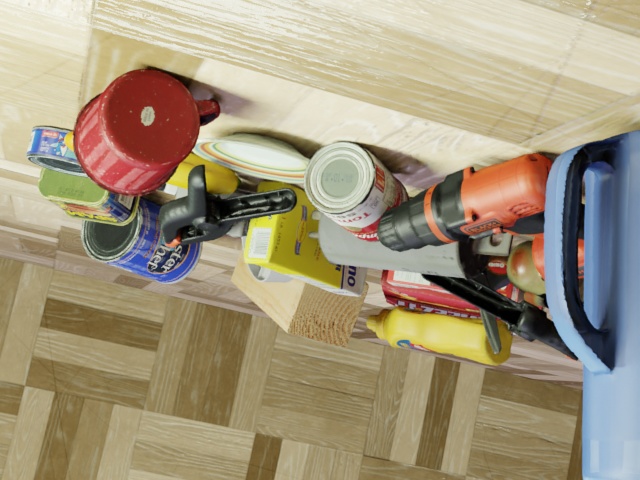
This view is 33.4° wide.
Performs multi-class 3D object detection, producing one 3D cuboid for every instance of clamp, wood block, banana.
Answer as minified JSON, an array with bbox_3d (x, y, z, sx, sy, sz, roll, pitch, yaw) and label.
[{"bbox_3d":[-0.105,-0.029,1.106,0.120,0.039,0.172,16,156,-23],"label":"clamp"},{"bbox_3d":[-0.030,0.057,1.410,0.090,0.090,0.206,16,-171,-28],"label":"wood block"},{"bbox_3d":[0.219,0.086,1.110,0.209,0.036,0.165,28,-178,-32],"label":"clamp"},{"bbox_3d":[-0.165,-0.077,1.108,0.197,0.037,0.070,16,170,-23],"label":"banana"}]

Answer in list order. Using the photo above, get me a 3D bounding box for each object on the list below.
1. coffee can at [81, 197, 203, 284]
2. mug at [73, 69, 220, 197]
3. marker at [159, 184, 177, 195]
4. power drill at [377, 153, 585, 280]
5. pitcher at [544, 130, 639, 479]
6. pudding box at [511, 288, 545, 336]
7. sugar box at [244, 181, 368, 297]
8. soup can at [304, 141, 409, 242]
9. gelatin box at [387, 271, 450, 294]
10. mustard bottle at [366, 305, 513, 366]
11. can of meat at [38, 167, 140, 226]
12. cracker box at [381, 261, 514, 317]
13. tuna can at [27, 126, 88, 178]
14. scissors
[{"bbox_3d":[-0.241,-0.003,1.459,0.103,0.103,0.140,7,170,31],"label":"coffee can"},{"bbox_3d":[-0.134,-0.091,0.859,0.117,0.093,0.082,-16,178,-24],"label":"mug"},{"bbox_3d":[-0.154,-0.058,1.276,0.121,0.020,0.020,15,171,-18],"label":"marker"},{"bbox_3d":[0.168,-0.010,0.928,0.187,0.057,0.185,16,157,-38],"label":"power drill"},{"bbox_3d":[0.230,0.051,0.719,0.149,0.243,0.145,2,165,20],"label":"pitcher"},{"bbox_3d":[0.257,0.071,1.307,0.039,0.090,0.113,9,172,13],"label":"pudding box"},{"bbox_3d":[-0.008,0.001,1.212,0.048,0.093,0.175,4,169,42],"label":"sugar box"},{"bbox_3d":[0.034,-0.042,0.963,0.069,0.068,0.102,8,169,24],"label":"soup can"},{"bbox_3d":[0.127,0.021,1.217,0.089,0.073,0.030,8,171,19],"label":"gelatin box"},{"bbox_3d":[0.147,0.120,1.391,0.192,0.058,0.096,7,175,33],"label":"mustard bottle"},{"bbox_3d":[-0.286,-0.060,1.319,0.102,0.057,0.084,9,168,15],"label":"can of meat"},{"bbox_3d":[0.167,0.059,1.409,0.164,0.072,0.213,12,172,7],"label":"cracker box"},{"bbox_3d":[-0.272,-0.094,1.155,0.086,0.034,0.086,11,171,2],"label":"tuna can"},{"bbox_3d":[0.204,0.064,1.224,0.096,0.016,0.202,-3,-146,-17],"label":"scissors"}]
